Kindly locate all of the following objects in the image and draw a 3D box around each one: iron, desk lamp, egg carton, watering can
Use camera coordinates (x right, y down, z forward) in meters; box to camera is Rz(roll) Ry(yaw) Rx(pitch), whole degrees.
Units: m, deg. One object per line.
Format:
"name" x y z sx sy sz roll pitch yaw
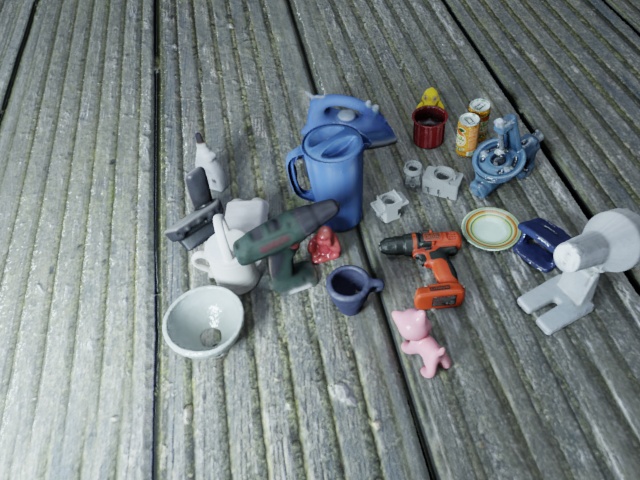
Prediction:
"iron" 0.079 -0.329 1.523 0.257 0.142 0.119 7 51 12
"desk lamp" 0.507 0.056 1.101 0.203 0.214 0.117 -26 52 -15
"egg carton" -0.175 -0.036 1.351 0.107 0.069 0.150 -3 50 4
"watering can" -0.186 0.020 1.223 0.173 0.194 0.100 -28 52 -16

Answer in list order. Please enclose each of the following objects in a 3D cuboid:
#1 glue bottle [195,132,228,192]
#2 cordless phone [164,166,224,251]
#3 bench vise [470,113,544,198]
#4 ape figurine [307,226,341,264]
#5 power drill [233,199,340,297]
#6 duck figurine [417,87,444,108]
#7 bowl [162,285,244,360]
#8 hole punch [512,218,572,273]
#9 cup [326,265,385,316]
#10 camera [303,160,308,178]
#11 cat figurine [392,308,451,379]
"glue bottle" -0.283 -0.199 1.433 0.078 0.173 0.037 20 55 22
"cordless phone" -0.304 -0.080 1.326 0.094 0.185 0.148 34 61 30
"bench vise" 0.438 -0.225 1.342 0.121 0.220 0.208 27 58 26
"ape figurine" 0.012 0.005 1.280 0.077 0.092 0.076 22 56 23
"power drill" -0.060 0.020 1.199 0.230 0.209 0.075 -20 50 -10
"duck figurine" 0.305 -0.380 1.577 0.077 0.086 0.104 9 51 14
"bowl" -0.231 0.180 1.171 0.167 0.075 0.167 -3 50 4
"hole punch" 0.484 -0.003 1.234 0.101 0.091 0.108 -33 54 -20
"cup" 0.075 0.112 1.181 0.117 0.095 0.091 -3 50 4
"camera" 0.017 -0.188 1.437 0.143 0.101 0.137 8 51 13
"cat figurine" 0.194 0.183 1.092 0.067 0.118 0.127 -31 53 -18
